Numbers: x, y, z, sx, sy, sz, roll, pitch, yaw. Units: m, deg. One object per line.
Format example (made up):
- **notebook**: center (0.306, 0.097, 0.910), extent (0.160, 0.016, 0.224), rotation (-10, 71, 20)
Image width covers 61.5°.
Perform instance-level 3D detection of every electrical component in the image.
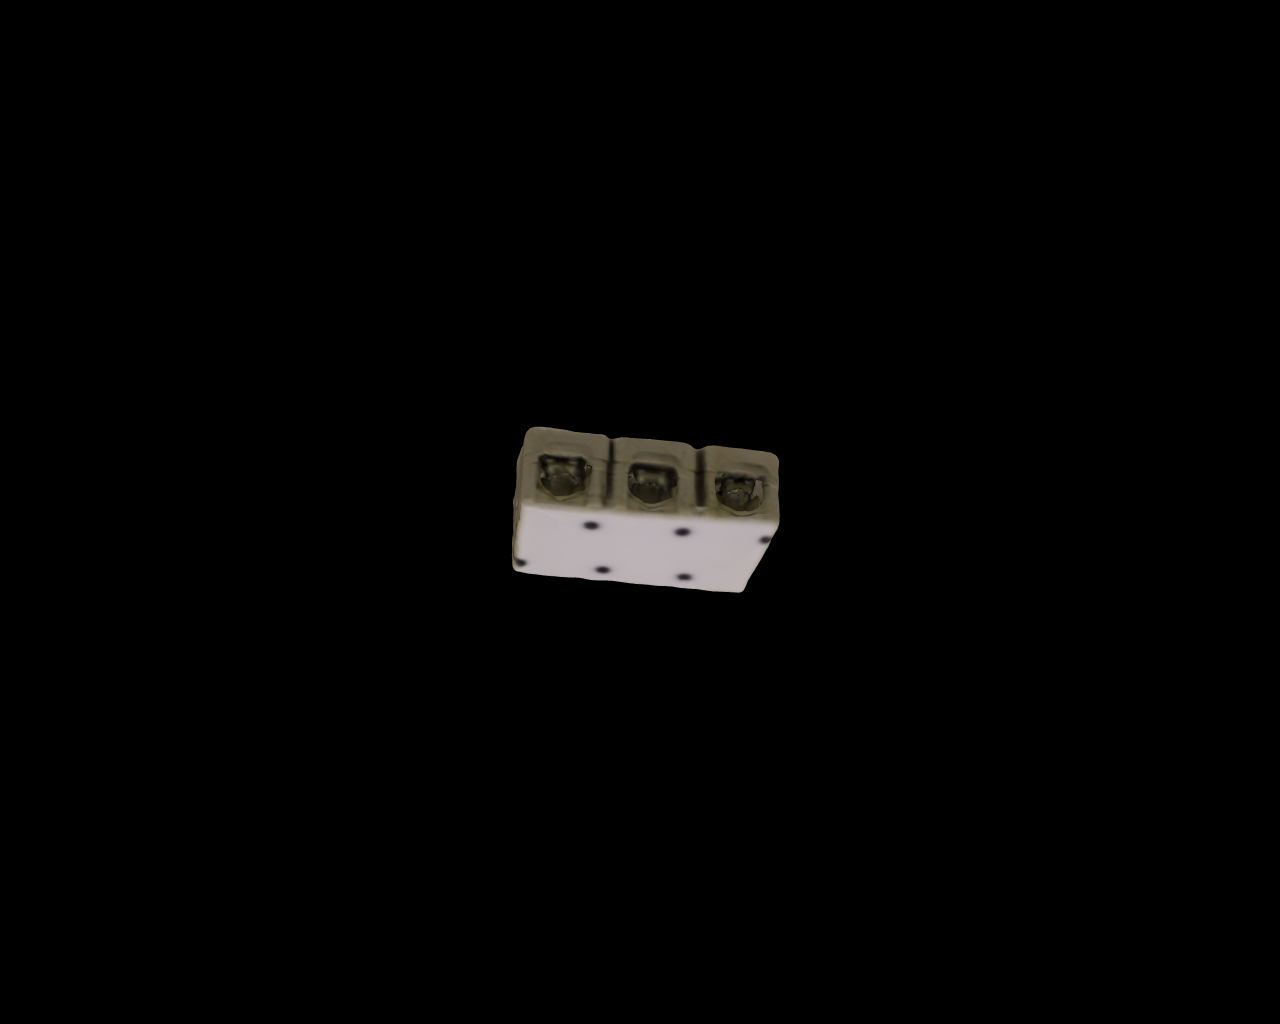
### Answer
- **electrical component**: center (0.001, -0.003, 0.650), extent (0.150, 0.062, 0.089), rotation (6, -32, -9)
